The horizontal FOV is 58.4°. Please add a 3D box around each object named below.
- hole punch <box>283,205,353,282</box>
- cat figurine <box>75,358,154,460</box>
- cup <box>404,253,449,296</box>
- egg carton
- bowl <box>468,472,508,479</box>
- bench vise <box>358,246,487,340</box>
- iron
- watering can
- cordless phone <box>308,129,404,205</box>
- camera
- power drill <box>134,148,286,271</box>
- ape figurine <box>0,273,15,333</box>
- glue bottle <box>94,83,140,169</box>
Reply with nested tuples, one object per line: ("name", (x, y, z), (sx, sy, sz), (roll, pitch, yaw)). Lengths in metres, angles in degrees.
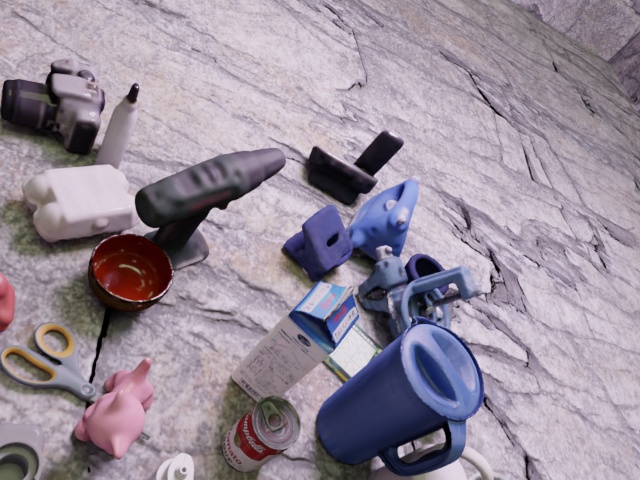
("hole punch", (0.009, 0.004, 1.024), (0.101, 0.091, 0.109), (46, 42, 5))
("cat figurine", (-0.229, 0.194, 0.664), (0.067, 0.117, 0.128), (32, 43, -11))
("cup", (0.191, 0.086, 1.090), (0.118, 0.094, 0.091), (-1, 57, -38))
("egg carton", (-0.339, -0.052, 0.823), (0.151, 0.069, 0.107), (-15, 66, -43))
("bowl", (0.250, 0.440, 0.854), (0.168, 0.074, 0.167), (21, 46, -22))
("bench vise", (0.165, 0.091, 0.973), (0.207, 0.219, 0.122), (46, 42, 5))
("iron", (0.152, -0.062, 1.149), (0.119, 0.141, 0.258), (36, 42, -7))
("watering can", (0.152, 0.338, 0.775), (0.101, 0.193, 0.173), (29, 43, -13))
("cordless phone", (0.070, -0.173, 1.147), (0.148, 0.184, 0.094), (26, 44, -17))
("camera", (-0.413, -0.223, 0.887), (0.137, 0.100, 0.143), (5, 53, -34))
("power drill", (-0.174, -0.047, 0.840), (0.230, 0.208, 0.075), (-24, 72, -46))
("ape figurine", (-0.390, 0.067, 0.669), (0.078, 0.092, 0.076), (43, 42, 1))
("glue bottle", (-0.304, -0.174, 0.875), (0.037, 0.173, 0.078), (18, 47, -24))
